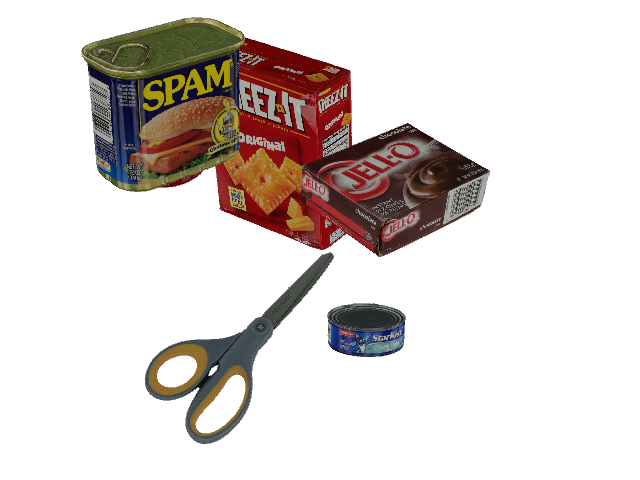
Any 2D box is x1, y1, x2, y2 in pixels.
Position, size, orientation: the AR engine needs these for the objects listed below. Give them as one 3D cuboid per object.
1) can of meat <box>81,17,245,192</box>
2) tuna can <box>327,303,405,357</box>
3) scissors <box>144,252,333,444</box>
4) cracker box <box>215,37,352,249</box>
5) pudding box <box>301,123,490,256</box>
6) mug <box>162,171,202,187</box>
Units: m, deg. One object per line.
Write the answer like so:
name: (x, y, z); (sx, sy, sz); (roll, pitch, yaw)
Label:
can of meat: (-0.098, -0.088, 0.685); (0.101, 0.084, 0.058); (-24, 40, -36)
tuna can: (0.050, 0.098, 1.169); (0.086, 0.034, 0.086); (1, 15, 0)
scissors: (-0.070, 0.073, 0.876); (0.096, 0.201, 0.016); (20, -32, 10)
cracker box: (-0.047, -0.111, 1.240); (0.164, 0.214, 0.072); (23, 43, 30)
pudding box: (0.055, -0.040, 0.797); (0.113, 0.039, 0.090); (-23, 44, -35)
mug: (-0.142, -0.110, 0.947); (0.093, 0.117, 0.081); (-13, -38, -8)
